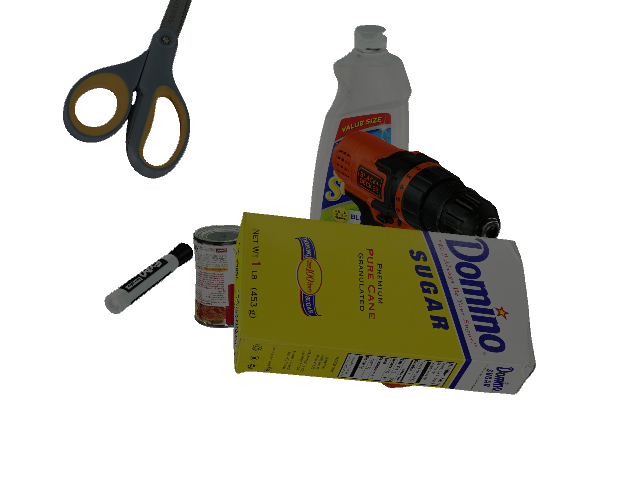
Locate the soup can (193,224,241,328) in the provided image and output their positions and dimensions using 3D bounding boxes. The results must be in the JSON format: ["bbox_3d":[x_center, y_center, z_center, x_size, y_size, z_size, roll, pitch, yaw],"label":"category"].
[{"bbox_3d":[-0.110,0.039,1.211,0.068,0.102,0.068,0,18,0],"label":"soup can"}]

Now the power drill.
[{"bbox_3d":[0.068,0.021,0.864,0.057,0.188,0.185,-8,27,-31],"label":"power drill"}]

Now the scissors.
[{"bbox_3d":[-0.131,-0.137,0.762,0.096,0.202,0.016,7,-26,-19],"label":"scissors"}]

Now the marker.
[{"bbox_3d":[-0.155,0.033,0.986,0.020,0.020,0.120,0,24,30],"label":"marker"}]

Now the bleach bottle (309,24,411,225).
[{"bbox_3d":[0.036,-0.089,1.063,0.102,0.251,0.068,7,27,11],"label":"bleach bottle"}]

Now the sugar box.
[{"bbox_3d":[0.037,0.038,0.645,0.176,0.093,0.048,4,-35,-7],"label":"sugar box"}]
